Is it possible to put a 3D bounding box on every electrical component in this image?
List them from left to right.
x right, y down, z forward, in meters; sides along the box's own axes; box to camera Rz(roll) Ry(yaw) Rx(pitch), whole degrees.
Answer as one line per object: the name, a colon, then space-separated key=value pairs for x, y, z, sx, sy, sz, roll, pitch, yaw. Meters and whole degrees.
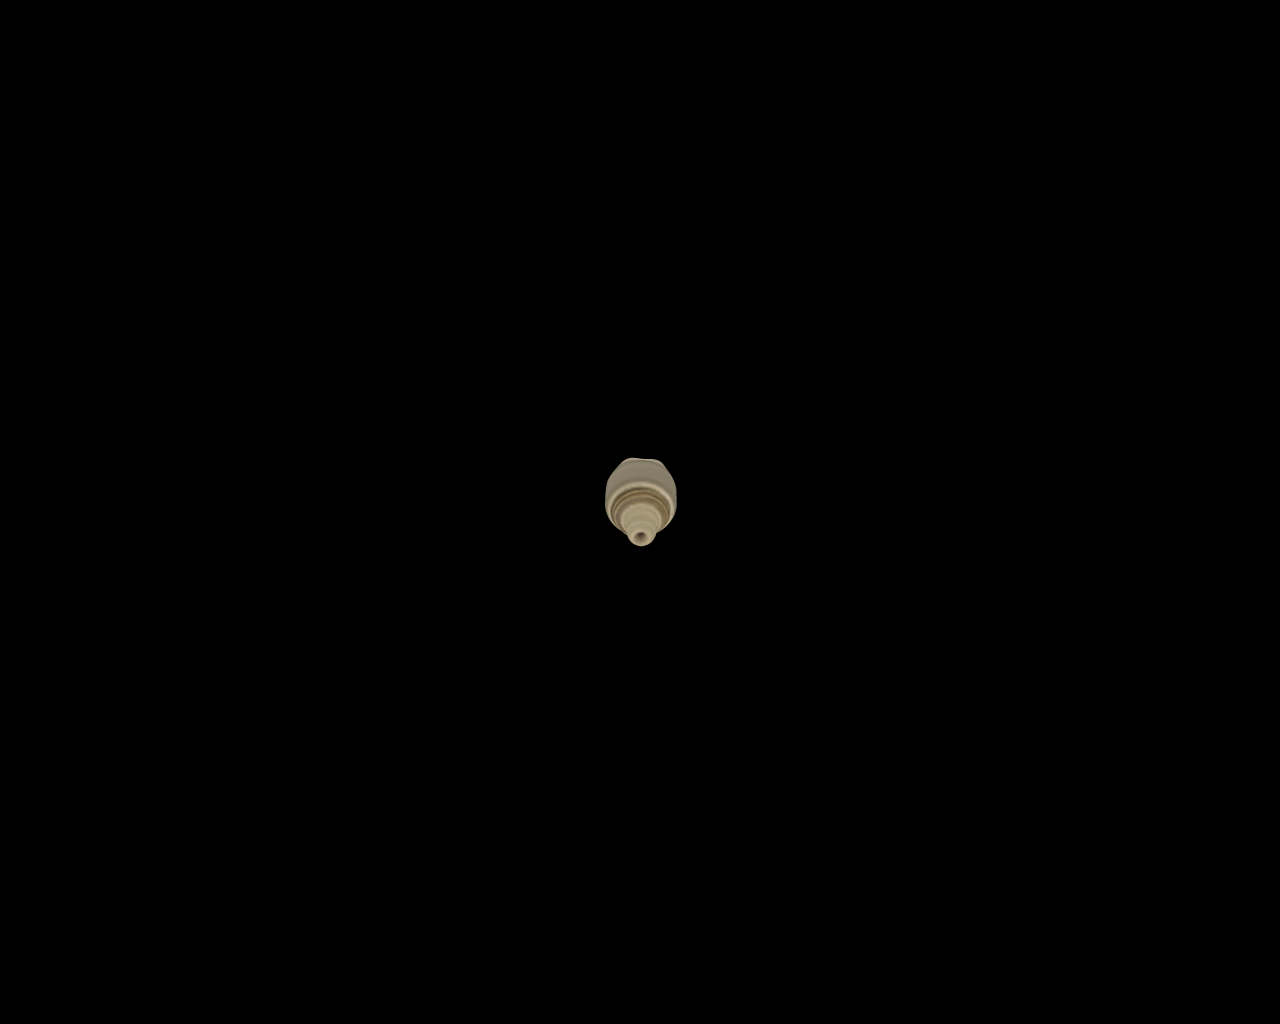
electrical component: x=0.001 y=-0.003 z=0.650 sx=0.043 sy=0.043 sz=0.062 roll=0 pitch=36 yaw=0
